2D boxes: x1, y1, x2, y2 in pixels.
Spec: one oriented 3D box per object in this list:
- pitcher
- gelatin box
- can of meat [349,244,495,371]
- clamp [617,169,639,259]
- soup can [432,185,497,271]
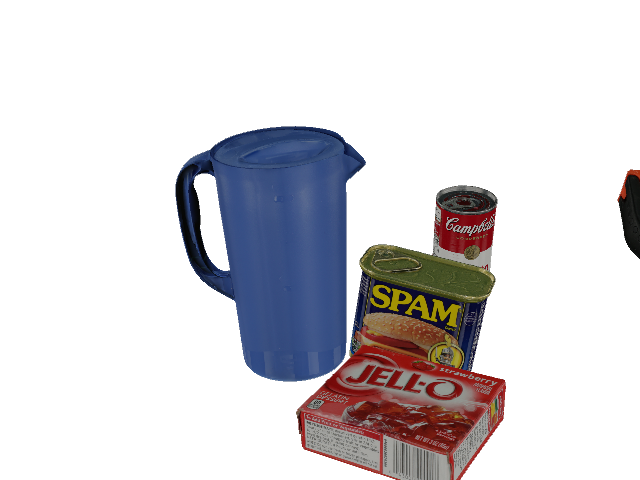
[{"bbox_3d":[-0.044,0.014,1.073,0.144,0.243,0.149,-21,28,-36],"label":"pitcher"},{"bbox_3d":[0.043,0.092,0.566,0.089,0.030,0.073,12,30,29],"label":"gelatin box"},{"bbox_3d":[0.076,0.059,0.826,0.102,0.084,0.057,14,25,13],"label":"can of meat"},{"bbox_3d":[0.267,0.012,0.702,0.120,0.039,0.171,-4,45,-24],"label":"clamp"},{"bbox_3d":[0.161,-0.002,1.204,0.068,0.102,0.068,0,28,0],"label":"soup can"}]
